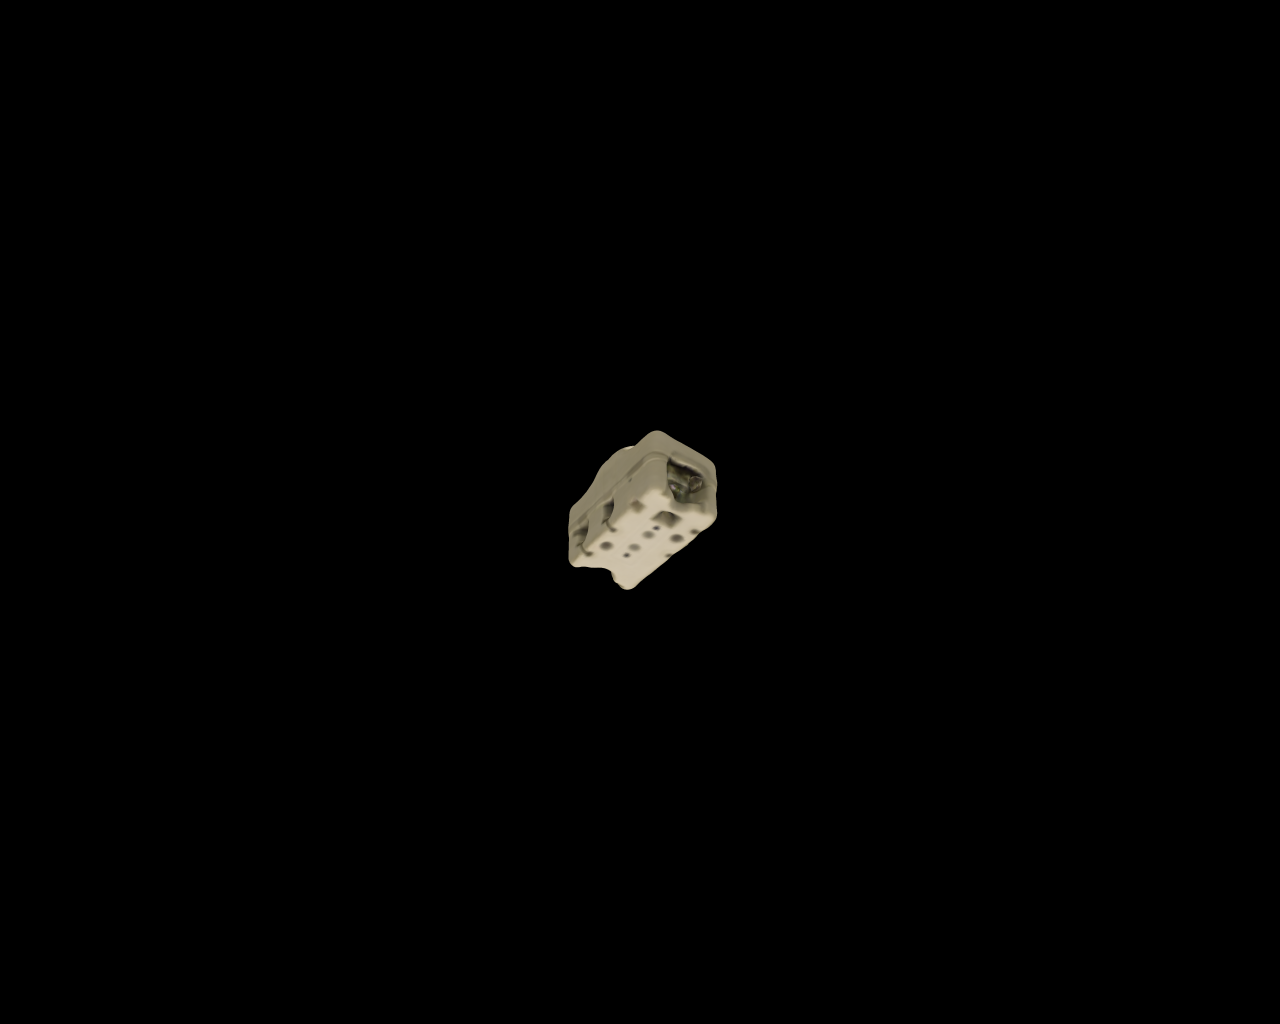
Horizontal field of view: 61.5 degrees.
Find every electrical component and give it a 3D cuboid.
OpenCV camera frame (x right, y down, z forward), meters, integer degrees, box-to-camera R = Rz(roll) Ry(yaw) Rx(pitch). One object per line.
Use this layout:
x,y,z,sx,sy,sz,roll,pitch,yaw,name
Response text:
0.001,-0.003,0.650,0.050,0.056,0.089,27,-49,-26,electrical component
